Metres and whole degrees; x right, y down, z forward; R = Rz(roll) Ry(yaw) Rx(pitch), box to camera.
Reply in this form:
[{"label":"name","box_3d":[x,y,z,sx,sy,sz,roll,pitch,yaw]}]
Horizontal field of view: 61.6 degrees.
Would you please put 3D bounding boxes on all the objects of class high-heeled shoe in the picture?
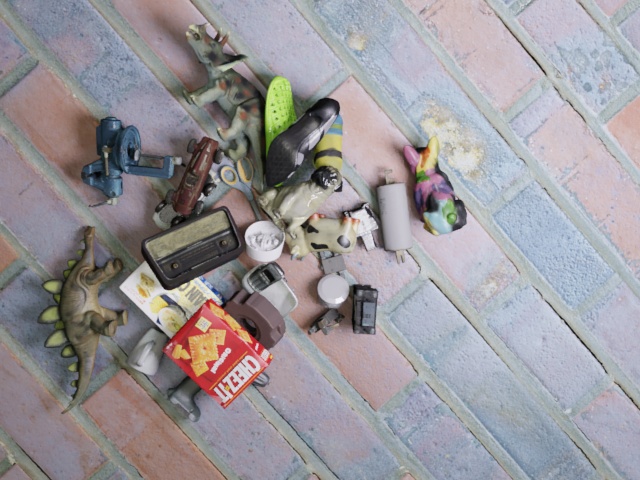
[{"label":"high-heeled shoe","box_3d":[-0.042,-0.236,1.300,0.086,0.145,0.248,43,119,8]}]

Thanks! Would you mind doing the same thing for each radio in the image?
[{"label":"radio","box_3d":[-0.307,0.021,1.319,0.230,0.073,0.131,-27,85,-23]}]

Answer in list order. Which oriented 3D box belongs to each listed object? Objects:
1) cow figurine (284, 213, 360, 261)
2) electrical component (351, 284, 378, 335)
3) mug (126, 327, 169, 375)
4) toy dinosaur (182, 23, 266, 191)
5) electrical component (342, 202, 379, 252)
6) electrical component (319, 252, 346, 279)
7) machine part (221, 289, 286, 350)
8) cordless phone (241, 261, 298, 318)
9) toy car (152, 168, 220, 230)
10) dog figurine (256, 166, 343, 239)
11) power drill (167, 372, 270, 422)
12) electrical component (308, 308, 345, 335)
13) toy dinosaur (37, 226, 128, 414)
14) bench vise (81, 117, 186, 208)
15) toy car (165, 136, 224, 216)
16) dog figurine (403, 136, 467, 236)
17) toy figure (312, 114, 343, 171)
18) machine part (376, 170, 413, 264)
[{"label":"cow figurine","box_3d":[-0.003,-0.004,1.352,0.195,0.085,0.127,6,88,23]},{"label":"electrical component","box_3d":[0.112,0.175,1.353,0.058,0.134,0.114,1,95,-1]},{"label":"mug","box_3d":[-0.434,0.276,1.361,0.081,0.109,0.107,26,78,2]},{"label":"toy dinosaur","box_3d":[-0.201,-0.334,1.333,0.192,0.131,0.404,-39,102,-8]},{"label":"electrical component","box_3d":[0.113,-0.032,1.386,0.075,0.048,0.119,-25,93,0]},{"label":"electrical component","box_3d":[0.033,0.065,1.401,0.063,0.021,0.094,-17,94,-1]},{"label":"machine part","box_3d":[-0.174,0.209,1.343,0.180,0.056,0.179,13,122,21]},{"label":"cordless phone","box_3d":[-0.104,0.115,1.314,0.089,0.184,0.146,-40,93,-28]},{"label":"toy car","box_3d":[-0.340,-0.106,1.366,0.073,0.056,0.202,44,89,-1]},{"label":"dog figurine","box_3d":[-0.050,-0.116,1.326,0.190,0.121,0.173,-44,50,-12]},{"label":"power drill","box_3d":[-0.274,0.363,1.379,0.232,0.086,0.207,41,95,-2]},{"label":"electrical component","box_3d":[0.019,0.210,1.374,0.078,0.102,0.045,-41,86,23]},{"label":"toy dinosaur","box_3d":[-0.595,0.197,1.354,0.199,0.105,0.471,-4,84,6]},{"label":"bench vise","box_3d":[-0.464,-0.185,1.330,0.241,0.129,0.223,6,95,2]},{"label":"toy car","box_3d":[-0.306,-0.156,1.314,0.089,0.053,0.202,23,90,1]},{"label":"dog figurine","box_3d":[0.278,-0.139,1.328,0.108,0.192,0.219,-19,109,5]},{"label":"toy figure","box_3d":[0.019,-0.254,1.352,0.082,0.089,0.180,3,95,4]},{"label":"machine part","box_3d":[0.190,-0.059,1.372,0.079,0.079,0.243,-8,94,-1]}]
